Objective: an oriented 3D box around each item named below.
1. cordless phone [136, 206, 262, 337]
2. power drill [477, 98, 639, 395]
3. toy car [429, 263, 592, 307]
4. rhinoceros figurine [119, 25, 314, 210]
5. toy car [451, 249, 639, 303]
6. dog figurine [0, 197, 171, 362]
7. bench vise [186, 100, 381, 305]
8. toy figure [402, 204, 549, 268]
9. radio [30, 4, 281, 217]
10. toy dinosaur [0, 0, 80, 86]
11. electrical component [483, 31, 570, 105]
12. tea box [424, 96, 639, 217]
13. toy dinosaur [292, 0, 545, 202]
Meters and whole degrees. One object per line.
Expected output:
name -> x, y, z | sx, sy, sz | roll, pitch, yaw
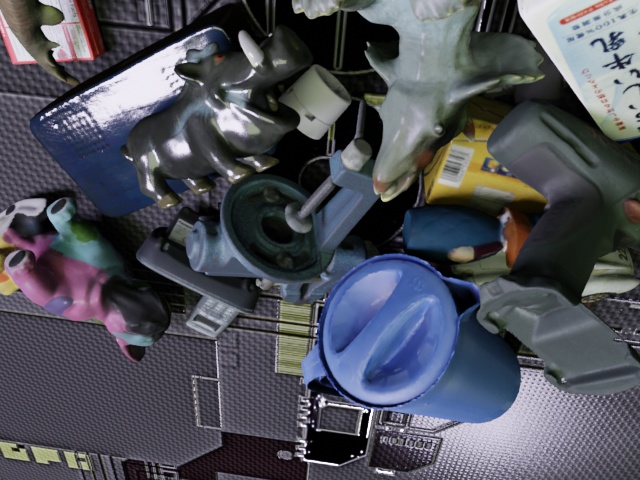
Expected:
cordless phone -> -0.156, 0.057, 0.657 | 0.146, 0.089, 0.184 | 28, 142, -12
power drill -> 0.215, 0.009, 0.406 | 0.232, 0.207, 0.086 | 38, 152, -6
toy car -> 0.210, 0.057, 0.606 | 0.202, 0.053, 0.089 | 20, 111, -4
rhinoceros figurine -> -0.083, -0.100, 0.444 | 0.190, 0.073, 0.112 | -25, 95, 31
toy car -> 0.227, 0.021, 0.546 | 0.202, 0.073, 0.056 | 3, 156, -13
dog figurine -> -0.282, 0.057, 0.649 | 0.192, 0.108, 0.219 | 1, 142, 35
bench vise -> -0.002, -0.011, 0.525 | 0.223, 0.129, 0.240 | 16, 142, -24
toy figure -> 0.155, -0.006, 0.488 | 0.155, 0.064, 0.057 | 3, 163, 2
radio -> -0.152, -0.117, 0.532 | 0.230, 0.073, 0.131 | -18, 121, 21
toy dinosaur -> -0.179, -0.285, 0.325 | 0.198, 0.105, 0.471 | -6, 149, -38
electrical component -> 0.195, -0.156, 0.484 | 0.094, 0.021, 0.063 | -3, 124, 11
tea box -> 0.195, -0.070, 0.515 | 0.170, 0.068, 0.098 | 14, 126, -3
toy dinosaur -> 0.051, -0.236, 0.375 | 0.131, 0.192, 0.404 | -12, 95, 32
